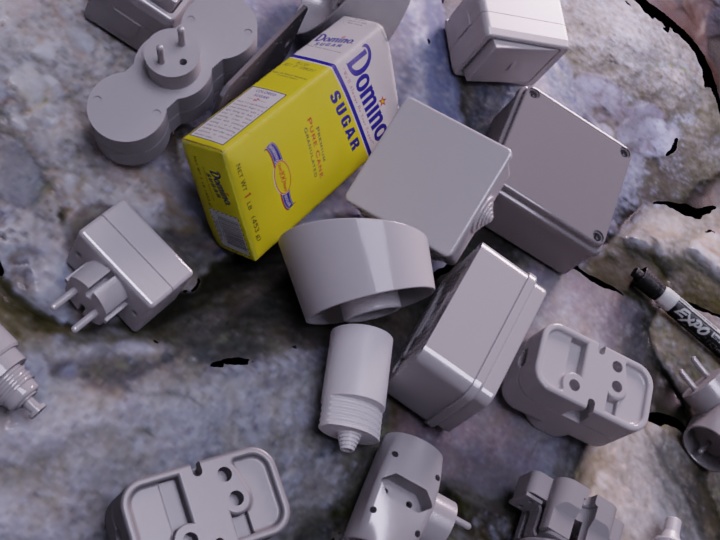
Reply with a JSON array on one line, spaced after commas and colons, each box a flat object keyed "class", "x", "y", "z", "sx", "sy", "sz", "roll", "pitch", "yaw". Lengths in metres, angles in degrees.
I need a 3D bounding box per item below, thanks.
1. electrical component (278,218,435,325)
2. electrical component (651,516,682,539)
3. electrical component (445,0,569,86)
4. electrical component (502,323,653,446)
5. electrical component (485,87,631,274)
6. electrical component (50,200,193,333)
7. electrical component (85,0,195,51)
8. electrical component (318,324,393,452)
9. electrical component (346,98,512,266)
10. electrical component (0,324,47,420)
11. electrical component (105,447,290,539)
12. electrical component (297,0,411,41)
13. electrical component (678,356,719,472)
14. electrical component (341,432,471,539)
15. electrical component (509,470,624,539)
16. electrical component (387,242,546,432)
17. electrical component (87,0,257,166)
[{"class": "electrical component", "x": 0.000, "y": 0.000, "z": 0.726, "sx": 0.099, "sy": 0.099, "sz": 0.064, "roll": -8, "pitch": 77, "yaw": -28}, {"class": "electrical component", "x": 0.220, "y": 0.206, "z": 0.772, "sx": 0.035, "sy": 0.035, "sz": 0.061, "roll": 30, "pitch": 56, "yaw": -10}, {"class": "electrical component", "x": 0.128, "y": -0.191, "z": 0.894, "sx": 0.096, "sy": 0.062, "sz": 0.061, "roll": 4, "pitch": 66, "yaw": -24}, {"class": "electrical component", "x": 0.155, "y": 0.086, "z": 0.781, "sx": 0.095, "sy": 0.059, "sz": 0.053, "roll": 26, "pitch": 59, "yaw": -12}, {"class": "electrical component", "x": 0.147, "y": -0.071, "z": 0.852, "sx": 0.109, "sy": 0.056, "sz": 0.108, "roll": 31, "pitch": 58, "yaw": -10}, {"class": "electrical component", "x": -0.158, "y": 0.009, "z": 0.675, "sx": 0.065, "sy": 0.047, "sz": 0.077, "roll": 46, "pitch": 56, "yaw": 0}, {"class": "electrical component", "x": -0.144, "y": -0.212, "z": 0.775, "sx": 0.062, "sy": 0.061, "sz": 0.096, "roll": 33, "pitch": 57, "yaw": -9}, {"class": "electrical component", "x": -0.004, "y": 0.081, "z": 0.717, "sx": 0.043, "sy": 0.043, "sz": 0.081, "roll": 17, "pitch": 61, "yaw": -18}, {"class": "electrical component", "x": 0.052, "y": -0.061, "z": 0.775, "sx": 0.100, "sy": 0.048, "sz": 0.099, "roll": 30, "pitch": 84, "yaw": 15}, {"class": "electrical component", "x": -0.216, "y": 0.056, "z": 0.630, "sx": 0.078, "sy": 0.040, "sz": 0.040, "roll": 45, "pitch": 56, "yaw": -1}, {"class": "electrical component", "x": -0.097, "y": 0.145, "z": 0.633, "sx": 0.095, "sy": 0.059, "sz": 0.053, "roll": -12, "pitch": 73, "yaw": -29}, {"class": "electrical component", "x": -0.001, "y": -0.214, "z": 0.825, "sx": 0.064, "sy": 0.099, "sz": 0.099, "roll": 21, "pitch": 60, "yaw": -23}, {"class": "electrical component", "x": 0.280, "y": 0.104, "z": 0.842, "sx": 0.077, "sy": 0.043, "sz": 0.079, "roll": -35, "pitch": 85, "yaw": -33}, {"class": "electrical component", "x": 0.037, "y": 0.158, "z": 0.701, "sx": 0.079, "sy": 0.043, "sz": 0.077, "roll": 31, "pitch": 58, "yaw": -10}, {"class": "electrical component", "x": 0.136, "y": 0.181, "z": 0.730, "sx": 0.078, "sy": 0.058, "sz": 0.057, "roll": 33, "pitch": 55, "yaw": -9}, {"class": "electrical component", "x": 0.073, "y": 0.048, "z": 0.749, "sx": 0.057, "sy": 0.078, "sz": 0.113, "roll": 35, "pitch": 57, "yaw": -4}, {"class": "electrical component", "x": -0.125, "y": -0.137, "z": 0.721, "sx": 0.052, "sy": 0.073, "sz": 0.138, "roll": 41, "pitch": 72, "yaw": 9}]
